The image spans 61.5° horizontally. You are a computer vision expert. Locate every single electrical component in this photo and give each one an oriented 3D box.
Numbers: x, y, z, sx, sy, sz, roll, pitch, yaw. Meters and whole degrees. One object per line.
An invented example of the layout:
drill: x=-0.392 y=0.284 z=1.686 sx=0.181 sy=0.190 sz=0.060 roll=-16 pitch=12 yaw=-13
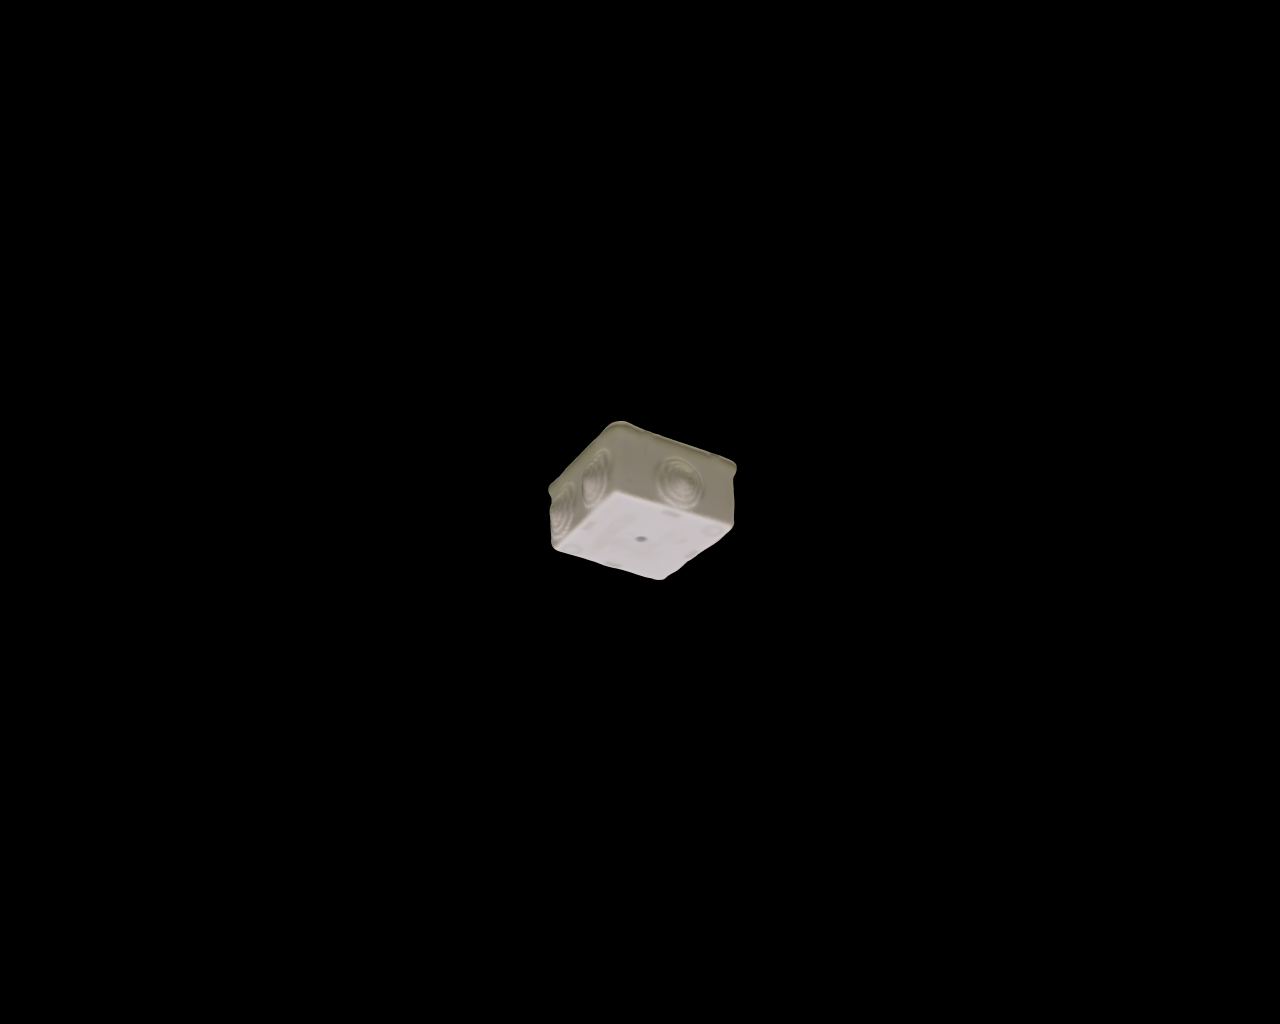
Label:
electrical component: x=0.001 y=-0.003 z=0.650 sx=0.100 sy=0.048 sz=0.099 roll=18 pitch=-35 yaw=-27
